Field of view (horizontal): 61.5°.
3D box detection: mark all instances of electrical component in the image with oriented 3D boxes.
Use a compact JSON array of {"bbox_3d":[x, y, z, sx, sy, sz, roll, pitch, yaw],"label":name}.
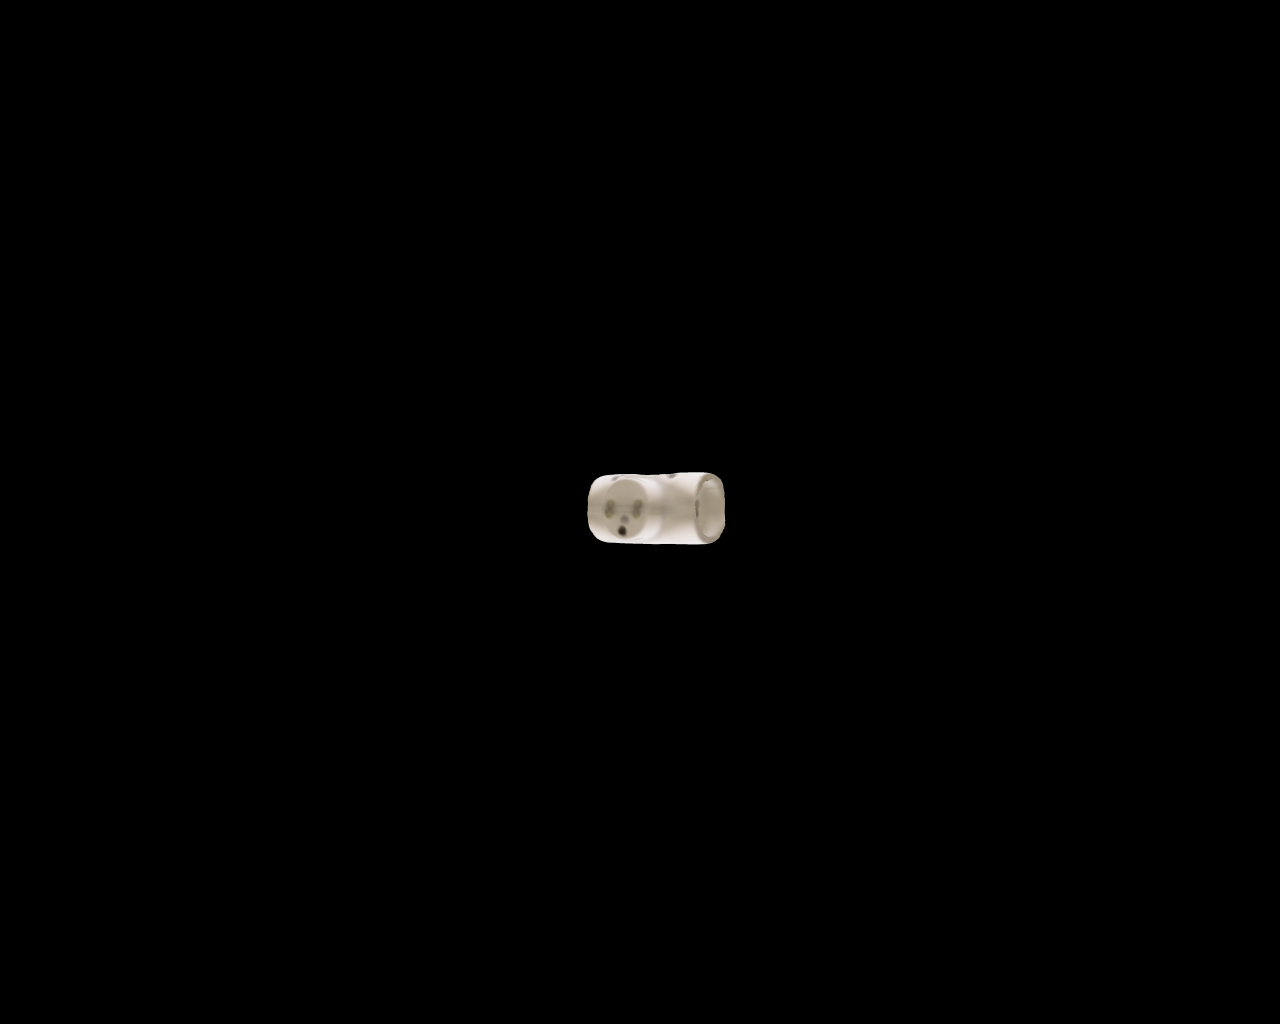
[{"bbox_3d":[0.001,-0.003,0.650,0.077,0.044,0.079,0,0,32],"label":"electrical component"}]
